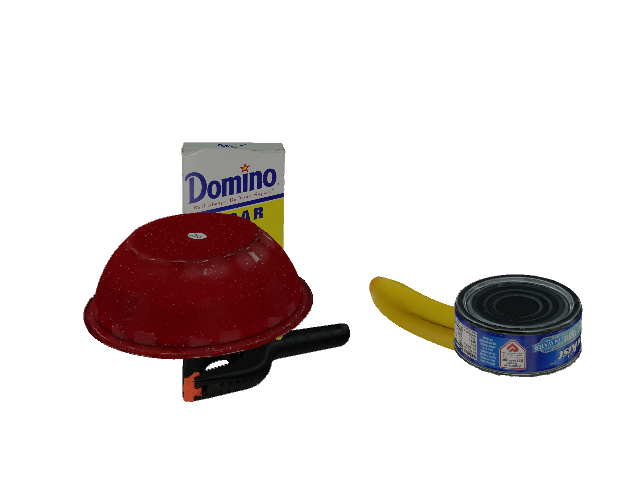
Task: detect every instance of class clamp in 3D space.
[{"bbox_3d":[-0.073,0.116,1.149,0.165,0.036,0.209,13,27,19],"label":"clamp"}]

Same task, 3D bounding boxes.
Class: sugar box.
[{"bbox_3d":[-0.079,0.001,0.965,0.093,0.176,0.048,-1,14,-5],"label":"sugar box"}]

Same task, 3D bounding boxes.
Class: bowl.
[{"bbox_3d":[-0.086,0.021,0.744,0.162,0.055,0.162,-2,22,0],"label":"bowl"}]

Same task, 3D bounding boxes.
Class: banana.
[{"bbox_3d":[0.115,0.071,0.935,0.198,0.037,0.069,16,14,30],"label":"banana"}]

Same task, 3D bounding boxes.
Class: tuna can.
[{"bbox_3d":[0.132,0.055,0.718,0.086,0.034,0.086,-3,24,1],"label":"tuna can"}]
